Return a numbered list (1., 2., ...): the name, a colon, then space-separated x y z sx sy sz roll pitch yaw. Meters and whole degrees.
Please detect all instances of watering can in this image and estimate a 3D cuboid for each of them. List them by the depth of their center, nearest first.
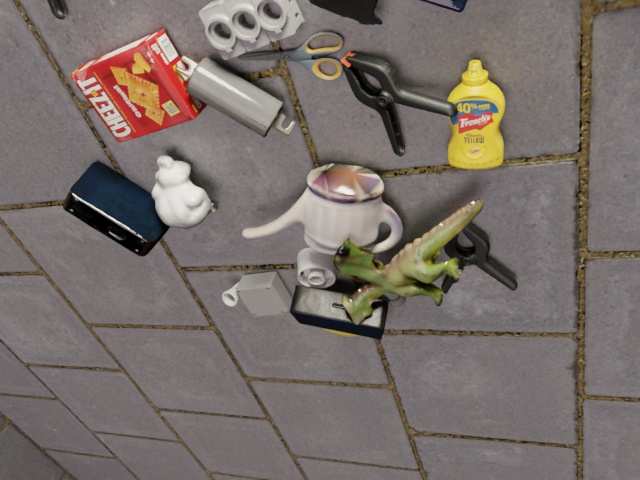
1. watering can: 0.003 -0.054 1.071 0.348 0.106 0.219 6 132 2

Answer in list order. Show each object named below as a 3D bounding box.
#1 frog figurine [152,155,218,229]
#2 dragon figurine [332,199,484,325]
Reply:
1. frog figurine: -0.314 -0.105 1.139 0.138 0.125 0.156 21 149 27
2. dragon figurine: 0.148 0.046 1.058 0.243 0.125 0.400 3 136 -13
